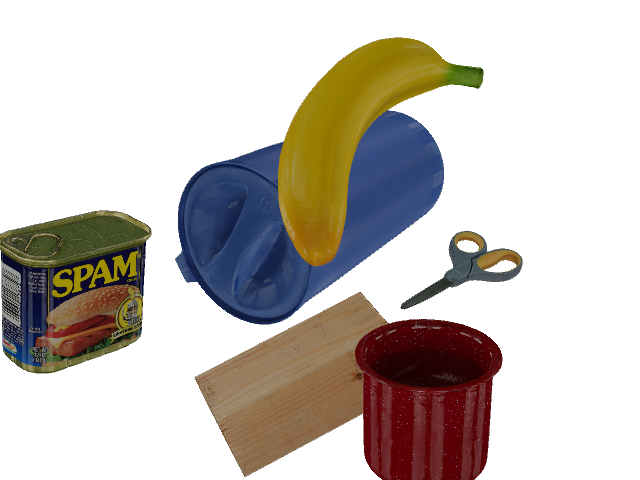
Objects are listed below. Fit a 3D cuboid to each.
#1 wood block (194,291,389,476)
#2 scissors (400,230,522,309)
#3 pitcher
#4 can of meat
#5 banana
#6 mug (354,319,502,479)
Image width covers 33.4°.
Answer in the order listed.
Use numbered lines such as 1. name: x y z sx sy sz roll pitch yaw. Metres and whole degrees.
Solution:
1. wood block: -0.018 0.154 1.158 0.206 0.091 0.090 -26 30 -10
2. scissors: 0.145 0.030 1.221 0.201 0.016 0.096 -11 41 -33
3. pitcher: -0.004 -0.030 0.917 0.149 0.145 0.242 27 33 26
4. can of meat: -0.167 0.034 0.725 0.058 0.084 0.101 24 28 37
5. banana: 0.021 -0.062 0.568 0.070 0.037 0.197 23 47 19
6. mug: 0.074 0.103 0.699 0.093 0.081 0.117 11 26 26
